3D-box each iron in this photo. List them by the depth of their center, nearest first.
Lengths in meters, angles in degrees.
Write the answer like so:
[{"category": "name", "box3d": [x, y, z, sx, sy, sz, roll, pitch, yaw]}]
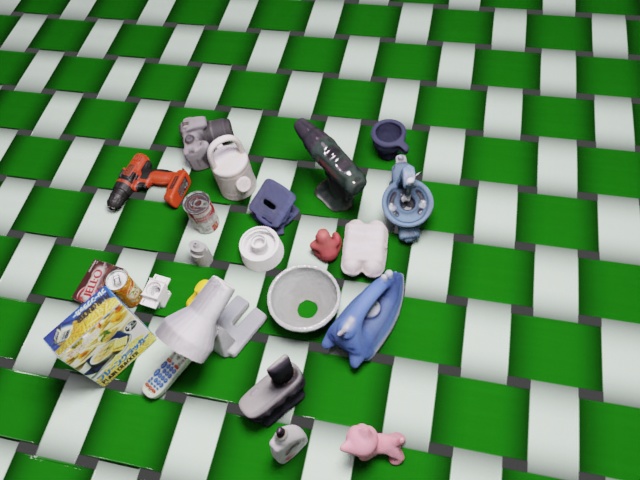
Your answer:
[{"category": "iron", "box3d": [0.111, 0.143, 1.255, 0.118, 0.141, 0.259, 30, 68, 21]}]

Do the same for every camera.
[{"category": "camera", "box3d": [-0.307, -0.283, 1.568, 0.137, 0.101, 0.143, -13, 60, -1]}]

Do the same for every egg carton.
[{"category": "egg carton", "box3d": [0.108, 0.020, 1.368, 0.107, 0.069, 0.150, 2, 61, 8]}]

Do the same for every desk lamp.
[{"category": "desk lamp", "box3d": [-0.233, 0.177, 1.232, 0.117, 0.214, 0.203, 31, 68, 22]}]

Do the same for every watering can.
[{"category": "watering can", "box3d": [-0.222, -0.189, 1.451, 0.172, 0.194, 0.101, 32, 69, 22]}]

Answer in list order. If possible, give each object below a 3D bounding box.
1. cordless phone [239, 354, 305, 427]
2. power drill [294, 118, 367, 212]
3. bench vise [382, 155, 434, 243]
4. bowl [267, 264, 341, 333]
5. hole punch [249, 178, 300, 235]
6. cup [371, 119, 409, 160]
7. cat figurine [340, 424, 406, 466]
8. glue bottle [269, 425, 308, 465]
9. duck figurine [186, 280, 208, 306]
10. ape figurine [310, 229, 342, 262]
[{"category": "cordless phone", "box3d": [-0.106, 0.296, 1.167, 0.148, 0.185, 0.094, -41, 64, -16]}, {"category": "power drill", "box3d": [0.024, -0.171, 1.405, 0.076, 0.209, 0.229, -39, 64, -15]}, {"category": "bench vise", "box3d": [0.192, -0.126, 1.355, 0.121, 0.220, 0.207, -21, 60, -5]}, {"category": "bowl", "box3d": [-0.034, 0.143, 1.310, 0.167, 0.075, 0.167, -3, 60, 5]}, {"category": "hole punch", "box3d": [-0.117, -0.084, 1.439, 0.108, 0.091, 0.101, 34, 69, 22]}, {"category": "cup", "box3d": [0.189, -0.247, 1.496, 0.092, 0.095, 0.117, -38, 63, -15]}, {"category": "cat figurine", "box3d": [0.105, 0.397, 1.125, 0.127, 0.118, 0.067, 0, 60, 7]}, {"category": "glue bottle", "box3d": [-0.068, 0.390, 1.116, 0.037, 0.173, 0.078, 39, 71, 24]}, {"category": "duck figurine", "box3d": [-0.268, 0.127, 1.339, 0.104, 0.086, 0.077, -28, 61, -10]}, {"category": "ape figurine", "box3d": [0.013, 0.005, 1.374, 0.077, 0.092, 0.076, -6, 60, 3]}]
